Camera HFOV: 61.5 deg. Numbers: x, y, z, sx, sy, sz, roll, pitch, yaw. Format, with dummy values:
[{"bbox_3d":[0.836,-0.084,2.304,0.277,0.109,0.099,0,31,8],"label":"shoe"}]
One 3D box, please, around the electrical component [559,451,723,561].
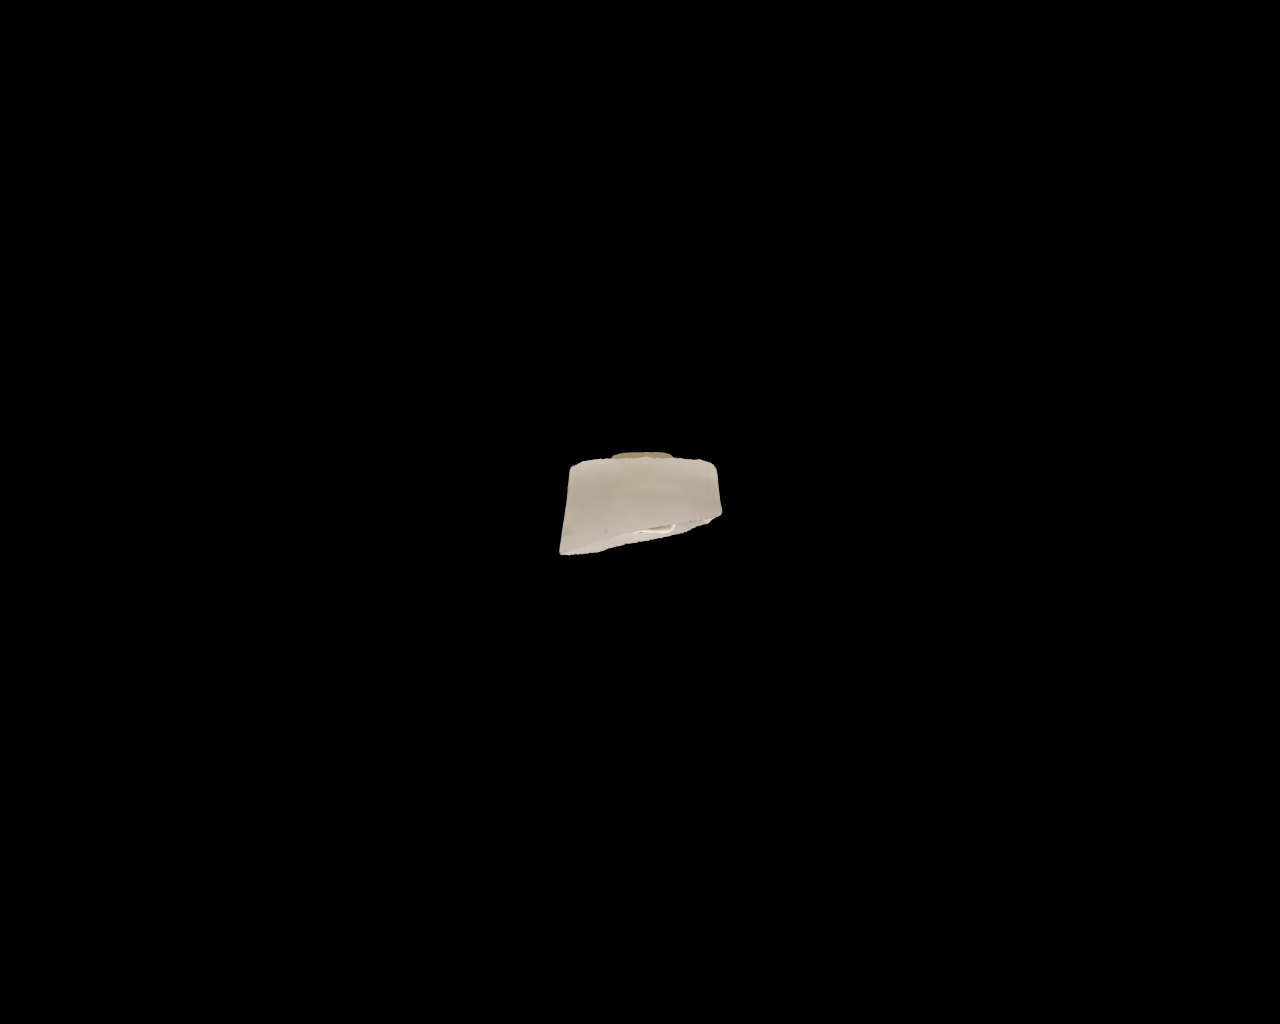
[{"bbox_3d":[0.001,-0.003,0.650,0.099,0.064,0.099,0,-7,0],"label":"electrical component"}]
